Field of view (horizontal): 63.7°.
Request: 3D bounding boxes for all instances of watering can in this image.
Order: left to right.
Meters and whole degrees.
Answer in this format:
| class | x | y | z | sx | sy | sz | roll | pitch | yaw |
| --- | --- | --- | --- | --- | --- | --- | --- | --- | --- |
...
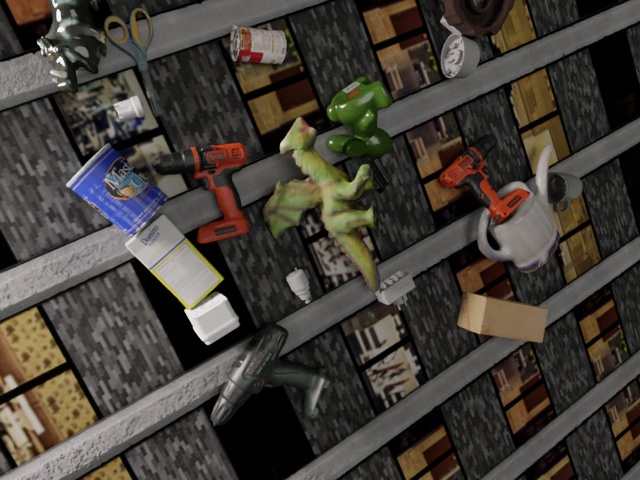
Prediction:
| class | x | y | z | sx | sy | sz | roll | pitch | yaw |
| --- | --- | --- | --- | --- | --- | --- | --- | --- | --- |
| watering can | 0.540 | -0.066 | 1.321 | 0.351 | 0.222 | 0.104 | -46 | 19 | -14 |

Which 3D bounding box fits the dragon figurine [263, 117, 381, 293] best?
| class | x | y | z | sx | sy | sz | roll | pitch | yaw |
| --- | --- | --- | --- | --- | --- | --- | --- | --- | --- |
| dragon figurine | 0.003 | -0.055 | 1.086 | 0.243 | 0.403 | 0.124 | -4 | 22 | 5 |
